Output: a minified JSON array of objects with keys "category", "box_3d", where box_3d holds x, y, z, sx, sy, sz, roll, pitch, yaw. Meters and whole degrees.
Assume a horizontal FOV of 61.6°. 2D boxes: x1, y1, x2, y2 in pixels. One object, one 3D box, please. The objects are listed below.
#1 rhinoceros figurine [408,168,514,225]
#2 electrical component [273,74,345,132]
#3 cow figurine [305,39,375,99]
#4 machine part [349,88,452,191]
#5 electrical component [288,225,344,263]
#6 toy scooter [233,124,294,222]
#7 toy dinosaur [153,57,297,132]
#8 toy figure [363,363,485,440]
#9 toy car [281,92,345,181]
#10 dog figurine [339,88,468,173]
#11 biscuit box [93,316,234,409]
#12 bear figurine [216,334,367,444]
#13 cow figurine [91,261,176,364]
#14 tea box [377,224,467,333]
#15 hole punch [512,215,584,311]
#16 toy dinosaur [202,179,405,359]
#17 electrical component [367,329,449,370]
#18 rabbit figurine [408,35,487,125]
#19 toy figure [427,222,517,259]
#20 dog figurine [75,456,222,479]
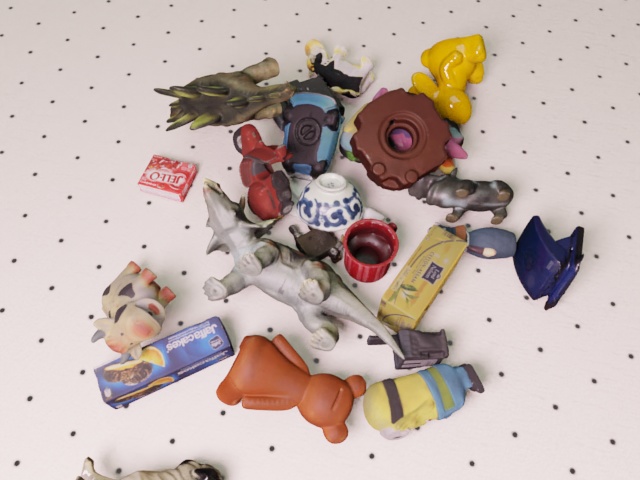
[{"category":"rhinoceros figurine","box_3d":[0.257,-0.089,0.984,0.190,0.073,0.112,7,39,8]},{"category":"electrical component","box_3d":[-0.032,-0.270,1.099,0.134,0.058,0.115,-26,63,-16]},{"category":"cow figurine","box_3d":[0.026,-0.362,1.149,0.167,0.068,0.098,28,70,14]},{"category":"machine part","box_3d":[0.142,-0.179,0.949,0.179,0.056,0.179,0,83,-2]},{"category":"electrical component","box_3d":[-0.002,-0.002,0.958,0.078,0.045,0.102,-22,64,-15]},{"category":"toy scooter","box_3d":[-0.086,-0.113,0.931,0.075,0.183,0.135,-28,21,-32]},{"category":"toy dinosaur","box_3d":[-0.159,-0.241,0.926,0.198,0.105,0.472,-28,21,-38]},{"category":"toy figure","box_3d":[0.152,0.235,0.813,0.180,0.082,0.089,-23,53,-9]},{"category":"toy car","box_3d":[-0.008,-0.192,1.009,0.109,0.103,0.161,11,104,21]},{"category":"dog figurine","box_3d":[0.169,-0.183,1.032,0.219,0.108,0.191,36,65,13]},{"category":"biscuit box","box_3d":[-0.238,0.189,0.835,0.203,0.062,0.059,-23,65,-13]},{"category":"bear figurine","box_3d":[-0.042,0.220,0.811,0.196,0.132,0.120,27,63,-8]},{"category":"cow figurine","box_3d":[-0.289,0.107,0.821,0.127,0.195,0.085,-50,118,-16]},{"category":"tea box","box_3d":[0.168,0.069,0.894,0.068,0.098,0.169,31,66,16]},{"category":"hole punch","box_3d":[0.380,0.034,0.906,0.092,0.142,0.116,19,48,7]},{"category":"toy dinosaur","box_3d":[-0.043,0.060,0.877,0.405,0.131,0.192,32,26,-1]},{"category":"electrical component","box_3d":[0.137,0.172,0.849,0.119,0.074,0.048,0,60,-7]},{"category":"rabbit figurine","box_3d":[0.267,-0.322,1.110,0.162,0.122,0.173,-1,80,1]},{"category":"toy figure","box_3d":[0.268,0.003,0.957,0.155,0.064,0.057,5,99,7]},{"category":"dog figurine","box_3d":[-0.235,0.382,0.718,0.190,0.121,0.172,12,94,-14]}]
